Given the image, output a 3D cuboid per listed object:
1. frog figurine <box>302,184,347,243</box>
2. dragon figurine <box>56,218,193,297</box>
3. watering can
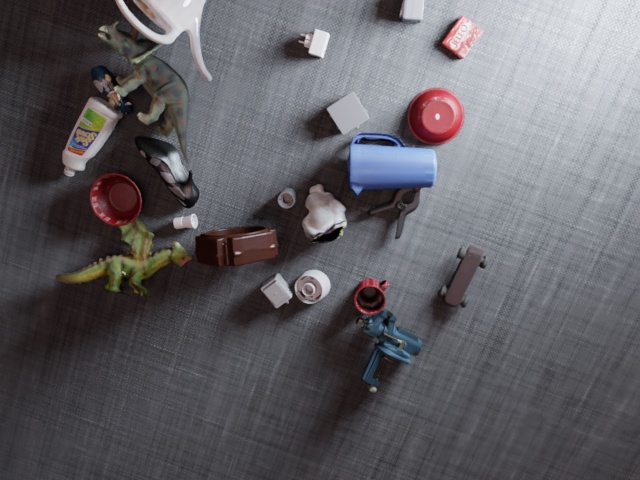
[{"bbox_3d":[0.005,-0.076,1.509,0.136,0.122,0.162,-34,62,20],"label":"frog figurine"},{"bbox_3d":[-0.603,0.048,1.592,0.410,0.122,0.244,9,86,1],"label":"dragon figurine"},{"bbox_3d":[-0.380,-0.613,1.391,0.344,0.104,0.226,40,80,-23],"label":"watering can"}]
